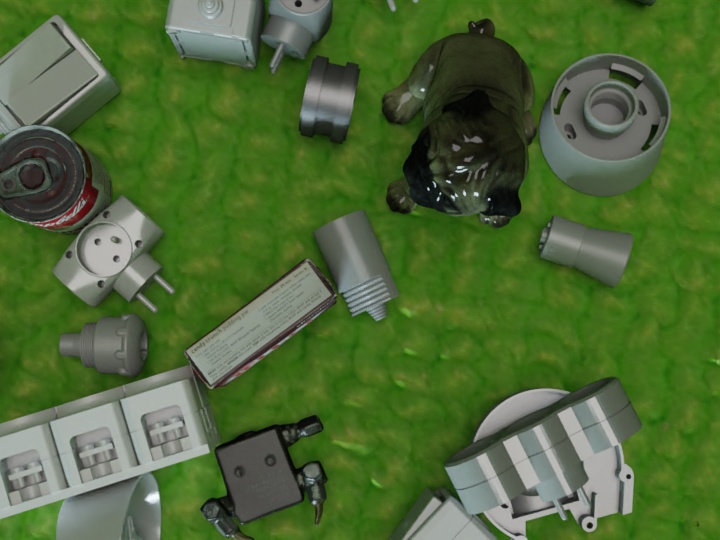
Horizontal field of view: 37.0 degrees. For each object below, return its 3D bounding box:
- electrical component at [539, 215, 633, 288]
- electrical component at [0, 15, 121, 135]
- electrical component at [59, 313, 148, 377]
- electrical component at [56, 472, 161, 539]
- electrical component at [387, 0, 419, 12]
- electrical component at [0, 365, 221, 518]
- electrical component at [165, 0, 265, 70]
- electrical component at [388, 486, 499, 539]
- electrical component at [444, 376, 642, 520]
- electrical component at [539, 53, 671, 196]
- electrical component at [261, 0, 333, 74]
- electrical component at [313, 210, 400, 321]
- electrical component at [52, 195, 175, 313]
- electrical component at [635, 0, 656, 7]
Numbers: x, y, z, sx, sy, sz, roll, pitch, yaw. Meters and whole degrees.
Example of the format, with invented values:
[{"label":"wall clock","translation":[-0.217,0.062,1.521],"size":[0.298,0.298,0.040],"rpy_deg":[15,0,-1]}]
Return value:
[{"label":"electrical component","translation":[0.171,-0.017,0.824],"size":[0.065,0.044,0.044],"rpy_deg":[19,86,4]},{"label":"electrical component","translation":[-0.238,-0.134,0.804],"size":[0.096,0.061,0.061],"rpy_deg":[-40,89,-4]},{"label":"electrical component","translation":[-0.192,0.056,0.804],"size":[0.062,0.048,0.048],"rpy_deg":[0,87,4]},{"label":"electrical component","translation":[-0.176,0.200,0.770],"size":[0.064,0.099,0.099],"rpy_deg":[-12,87,3]},{"label":"electrical component","translation":[0.020,-0.239,0.829],"size":[0.077,0.043,0.079],"rpy_deg":[-22,88,-3]},{"label":"electrical component","translation":[-0.185,0.120,0.777],"size":[0.150,0.089,0.061],"rpy_deg":[-17,88,-3]},{"label":"electrical component","translation":[-0.105,-0.193,0.795],"size":[0.062,0.096,0.061],"rpy_deg":[9,86,-1]},{"label":"electrical component","translation":[0.048,0.211,0.794],"size":[0.061,0.061,0.096],"rpy_deg":[44,86,1]},{"label":"electrical component","translation":[0.137,0.138,0.757],"size":[0.138,0.052,0.073],"rpy_deg":[-27,88,-3]},{"label":"electrical component","translation":[0.190,-0.114,0.830],"size":[0.099,0.064,0.099],"rpy_deg":[-1,74,3]},{"label":"electrical component","translation":[-0.049,-0.185,0.806],"size":[0.043,0.077,0.079],"rpy_deg":[25,86,-1]},{"label":"electrical component","translation":[0.000,0.000,0.814],"size":[0.043,0.043,0.081],"rpy_deg":[-24,88,-3]},{"label":"electrical component","translation":[-0.175,-0.002,0.807],"size":[0.079,0.044,0.077],"rpy_deg":[42,86,0]},{"label":"electrical component","translation":[0.208,-0.257,0.836],"size":[0.077,0.044,0.079],"rpy_deg":[23,86,-1]}]
